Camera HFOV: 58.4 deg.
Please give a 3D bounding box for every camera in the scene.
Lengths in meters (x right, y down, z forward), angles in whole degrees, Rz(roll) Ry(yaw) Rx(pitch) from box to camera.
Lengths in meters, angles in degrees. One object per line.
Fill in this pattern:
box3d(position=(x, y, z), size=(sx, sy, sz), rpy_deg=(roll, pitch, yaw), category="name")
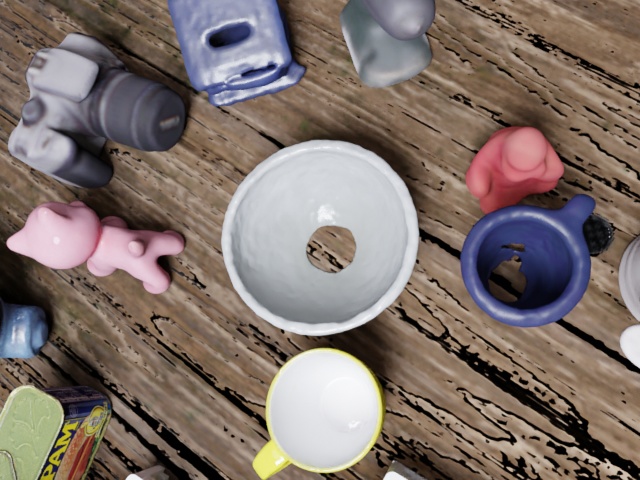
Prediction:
box3d(position=(-0.214, -0.122, 0.559), size=(0.136, 0.101, 0.143), rpy_deg=(19, 83, 15), category="camera")

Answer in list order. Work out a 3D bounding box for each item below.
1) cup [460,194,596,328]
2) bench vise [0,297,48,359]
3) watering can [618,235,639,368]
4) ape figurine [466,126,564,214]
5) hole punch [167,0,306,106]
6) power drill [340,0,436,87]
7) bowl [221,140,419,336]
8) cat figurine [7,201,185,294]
box3d(position=(0.166, 0.016, 0.458), size=(0.091, 0.095, 0.118), rpy_deg=(43, 89, 16), category="cup")
box3d(position=(-0.382, 0.081, 0.487), size=(0.207, 0.220, 0.121), rpy_deg=(-17, 75, 7), category="bench vise")
box3d(position=(0.278, 0.022, 0.383), size=(0.100, 0.194, 0.173), rpy_deg=(26, 84, 15), category="watering can")
box3d(position=(0.164, -0.065, 0.477), size=(0.077, 0.092, 0.076), rpy_deg=(12, 81, 14), category="ape figurine")
box3d(position=(-0.080, -0.195, 0.554), size=(0.108, 0.091, 0.101), rpy_deg=(-14, 76, 8), category="hole punch")
box3d(position=(0.046, -0.218, 0.472), size=(0.075, 0.209, 0.229), rpy_deg=(-20, 75, 7), category="power drill")
box3d(position=(0.005, 0.002, 0.504), size=(0.167, 0.075, 0.167), rpy_deg=(-2, 78, 11), category="bowl")
box3d(position=(-0.208, 0.001, 0.523), size=(0.127, 0.118, 0.067), rpy_deg=(11, 80, 13), category="cat figurine")
